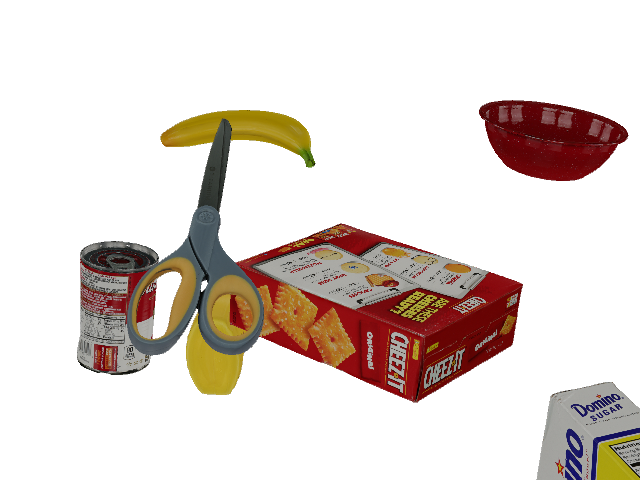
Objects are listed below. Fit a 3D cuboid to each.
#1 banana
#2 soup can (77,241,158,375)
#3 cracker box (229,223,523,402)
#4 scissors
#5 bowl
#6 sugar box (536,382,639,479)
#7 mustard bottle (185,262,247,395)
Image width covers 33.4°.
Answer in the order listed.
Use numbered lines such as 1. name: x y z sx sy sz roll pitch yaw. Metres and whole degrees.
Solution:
1. banana: -0.094 -0.131 1.293 0.198 0.037 0.069 8 40 15
2. soup can: -0.181 0.060 0.948 0.068 0.102 0.068 6 19 -2
3. cracker box: 0.048 0.059 0.973 0.214 0.072 0.163 20 26 35
4. scissors: -0.063 0.000 0.725 0.096 0.201 0.016 20 -36 7
5. bowl: 0.249 -0.106 1.167 0.162 0.055 0.162 6 23 -3
6. sugar box: 0.165 0.154 0.505 0.048 0.093 0.176 -9 28 -21
7. mustard bottle: -0.101 0.079 1.173 0.058 0.096 0.191 1 27 6
